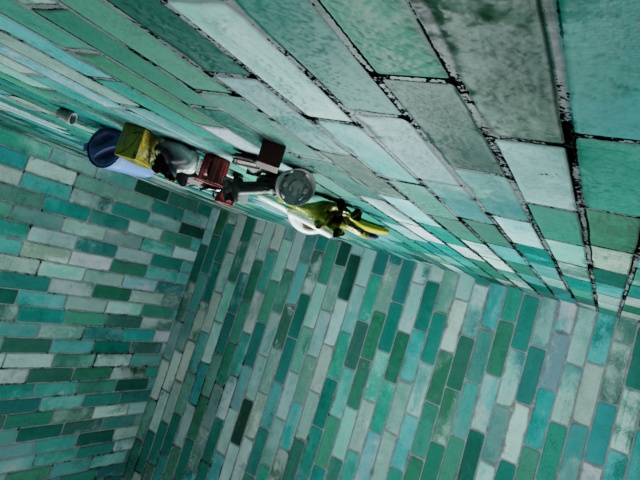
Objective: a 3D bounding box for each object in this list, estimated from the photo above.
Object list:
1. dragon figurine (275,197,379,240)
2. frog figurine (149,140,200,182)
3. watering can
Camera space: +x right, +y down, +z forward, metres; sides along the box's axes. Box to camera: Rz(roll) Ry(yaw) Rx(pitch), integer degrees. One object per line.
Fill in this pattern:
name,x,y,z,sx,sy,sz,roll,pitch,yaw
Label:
dragon figurine,0.005,-0.088,1.740,0.244,0.122,0.406,22,176,43
frog figurine,-0.416,-0.248,1.542,0.137,0.121,0.162,5,-155,34
watering can,-0.097,-0.104,2.160,0.348,0.104,0.224,30,180,3
